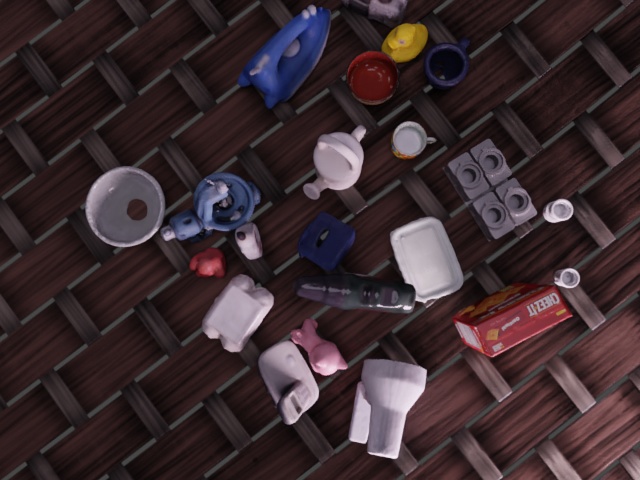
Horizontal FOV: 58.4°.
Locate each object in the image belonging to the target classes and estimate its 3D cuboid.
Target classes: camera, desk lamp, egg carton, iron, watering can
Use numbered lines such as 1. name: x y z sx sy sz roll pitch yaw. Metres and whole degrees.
1. camera: 0.132 -0.549 1.215 0.143 0.101 0.137 27 87 3
2. desk lamp: 0.127 0.321 1.105 0.118 0.213 0.203 10 87 2
3. egg carton: -0.172 0.151 1.193 0.107 0.069 0.150 34 88 3
4. iron: -0.062 -0.409 1.190 0.118 0.141 0.258 38 88 3
5. watering can: 0.034 -0.157 1.146 0.101 0.194 0.173 15 87 2

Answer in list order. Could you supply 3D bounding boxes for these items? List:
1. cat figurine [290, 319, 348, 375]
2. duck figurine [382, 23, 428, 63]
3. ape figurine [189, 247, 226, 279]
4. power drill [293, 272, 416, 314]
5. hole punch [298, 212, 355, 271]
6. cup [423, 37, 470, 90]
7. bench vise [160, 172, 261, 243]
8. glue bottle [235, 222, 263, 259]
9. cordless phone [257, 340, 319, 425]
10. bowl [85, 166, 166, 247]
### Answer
1. cat figurine: -0.005 0.224 1.162 0.067 0.118 0.128 -44 86 -1
2. duck figurine: 0.182 -0.430 1.214 0.104 0.086 0.077 -28 86 -1
3. ape figurine: -0.232 0.052 1.189 0.078 0.092 0.076 36 88 3
4. power drill: 0.067 0.103 1.122 0.229 0.208 0.076 5 86 2
5. hole punch: 0.011 0.004 1.188 0.101 0.091 0.109 31 88 3
6. cup: 0.265 -0.366 1.204 0.091 0.095 0.118 39 88 3
7. bench vise: -0.218 -0.052 1.132 0.121 0.220 0.207 43 88 4
8. glue bottle: -0.147 -0.002 1.151 0.037 0.173 0.078 -17 86 0
9. cordless phone: -0.069 0.282 1.126 0.094 0.185 0.147 -31 86 -1
10. bowl: -0.399 -0.067 1.209 0.167 0.075 0.167 0 86 1
